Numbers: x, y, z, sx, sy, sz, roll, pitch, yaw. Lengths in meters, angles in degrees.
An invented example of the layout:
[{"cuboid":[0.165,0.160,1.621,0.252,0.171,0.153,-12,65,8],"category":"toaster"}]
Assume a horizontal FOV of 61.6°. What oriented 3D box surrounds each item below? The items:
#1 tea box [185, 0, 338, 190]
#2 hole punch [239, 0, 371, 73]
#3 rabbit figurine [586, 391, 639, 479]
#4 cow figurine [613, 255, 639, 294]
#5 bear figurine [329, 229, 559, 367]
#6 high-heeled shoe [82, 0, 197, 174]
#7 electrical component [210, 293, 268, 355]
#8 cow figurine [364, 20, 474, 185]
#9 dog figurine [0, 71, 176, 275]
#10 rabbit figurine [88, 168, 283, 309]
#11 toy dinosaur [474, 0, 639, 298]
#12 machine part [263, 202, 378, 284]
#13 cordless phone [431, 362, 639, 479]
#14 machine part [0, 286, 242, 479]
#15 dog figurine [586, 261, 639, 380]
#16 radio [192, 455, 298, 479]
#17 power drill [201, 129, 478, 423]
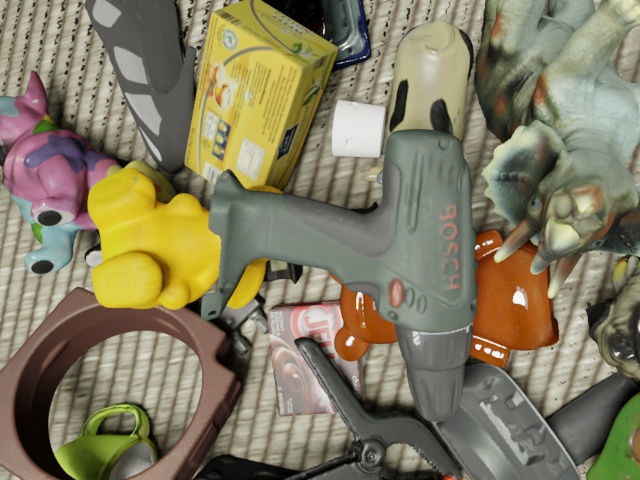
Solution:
[{"cuboid":[-0.062,-0.123,0.510,0.098,0.068,0.169,35,133,8],"category":"tea box"},{"cuboid":[-0.016,-0.224,0.542,0.116,0.092,0.142,-9,92,41],"category":"hole punch"},{"cuboid":[0.333,0.180,0.455,0.170,0.121,0.159,23,75,-25],"category":"rabbit figurine"},{"cuboid":[0.322,0.018,0.473,0.167,0.068,0.098,-25,82,9],"category":"cow figurine"},{"cuboid":[0.115,0.056,0.506,0.196,0.132,0.120,-8,88,28],"category":"bear figurine"},{"cuboid":[-0.204,-0.192,0.596,0.249,0.086,0.145,45,131,25],"category":"high-heeled shoe"},{"cuboid":[-0.096,0.074,0.585,0.063,0.021,0.094,-43,82,10],"category":"electrical component"},{"cuboid":[0.097,-0.100,0.489,0.086,0.127,0.194,8,91,14],"category":"cow figurine"},{"cuboid":[-0.267,-0.082,0.578,0.219,0.191,0.108,61,141,29],"category":"dog figurine"},{"cuboid":[-0.102,0.008,0.498,0.173,0.162,0.122,-19,59,3],"category":"rabbit figurine"},{"cuboid":[0.188,-0.132,0.448,0.131,0.405,0.192,15,132,-17],"category":"toy dinosaur"},{"cuboid":[-0.001,-0.002,0.557,0.139,0.039,0.084,-14,80,14],"category":"machine part"},{"cuboid":[0.207,0.161,0.504,0.184,0.088,0.146,-35,83,-1],"category":"cordless phone"},{"cuboid":[-0.196,0.154,0.531,0.202,0.087,0.201,26,62,10],"category":"machine part"},{"cuboid":[0.317,0.029,0.406,0.172,0.121,0.190,17,115,-4],"category":"dog figurine"},{"cuboid":[-0.032,0.312,0.550,0.230,0.073,0.131,7,91,10],"category":"radio"},{"cuboid":[0.018,0.030,0.406,0.207,0.086,0.231,5,103,4],"category":"power drill"}]
